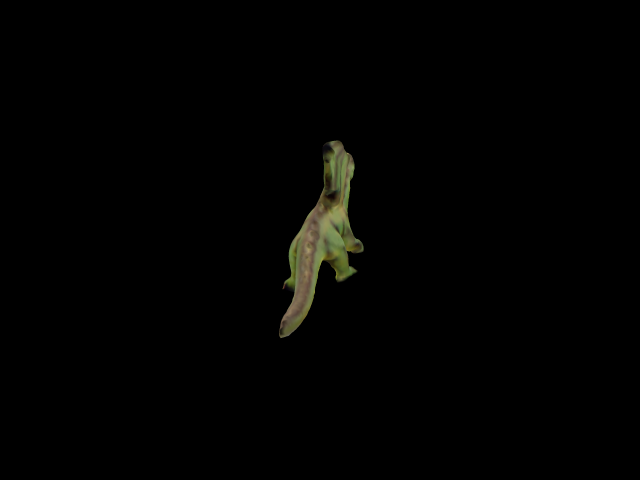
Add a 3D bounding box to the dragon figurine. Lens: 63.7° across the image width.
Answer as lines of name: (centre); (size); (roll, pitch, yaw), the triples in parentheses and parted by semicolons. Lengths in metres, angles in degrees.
dragon figurine: (0.003, -0.043, 0.850); (0.122, 0.239, 0.417); (4, 22, 11)
